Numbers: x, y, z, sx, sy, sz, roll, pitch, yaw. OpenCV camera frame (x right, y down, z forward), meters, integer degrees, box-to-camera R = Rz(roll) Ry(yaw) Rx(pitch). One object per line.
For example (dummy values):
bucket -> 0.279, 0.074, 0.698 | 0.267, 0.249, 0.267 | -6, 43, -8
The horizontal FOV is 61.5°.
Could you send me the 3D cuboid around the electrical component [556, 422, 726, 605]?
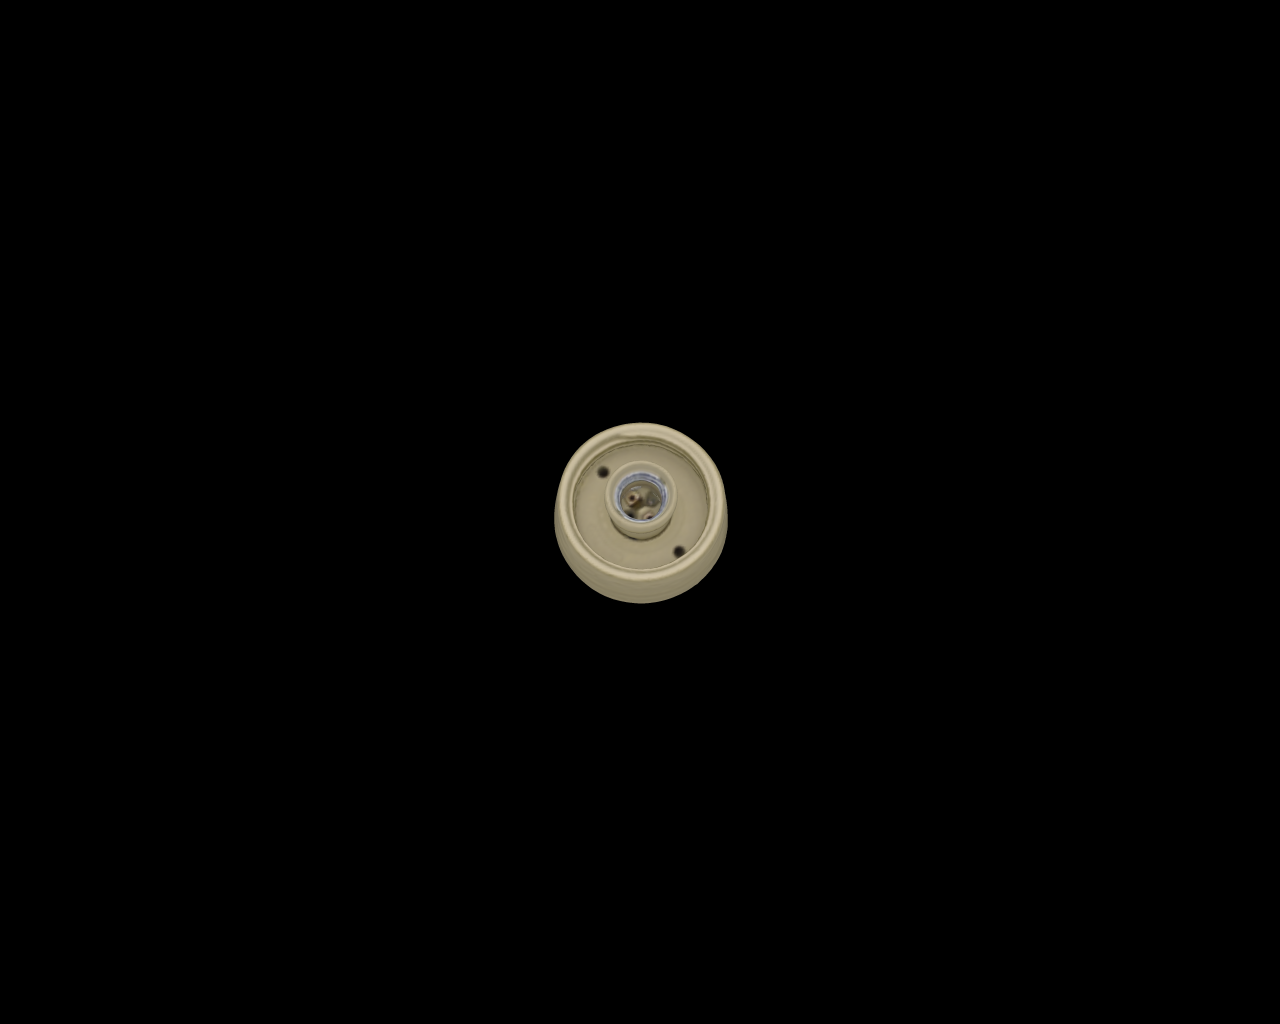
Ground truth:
electrical component -> 0.001, -0.003, 0.650 | 0.108, 0.108, 0.060 | 0, -16, 0
